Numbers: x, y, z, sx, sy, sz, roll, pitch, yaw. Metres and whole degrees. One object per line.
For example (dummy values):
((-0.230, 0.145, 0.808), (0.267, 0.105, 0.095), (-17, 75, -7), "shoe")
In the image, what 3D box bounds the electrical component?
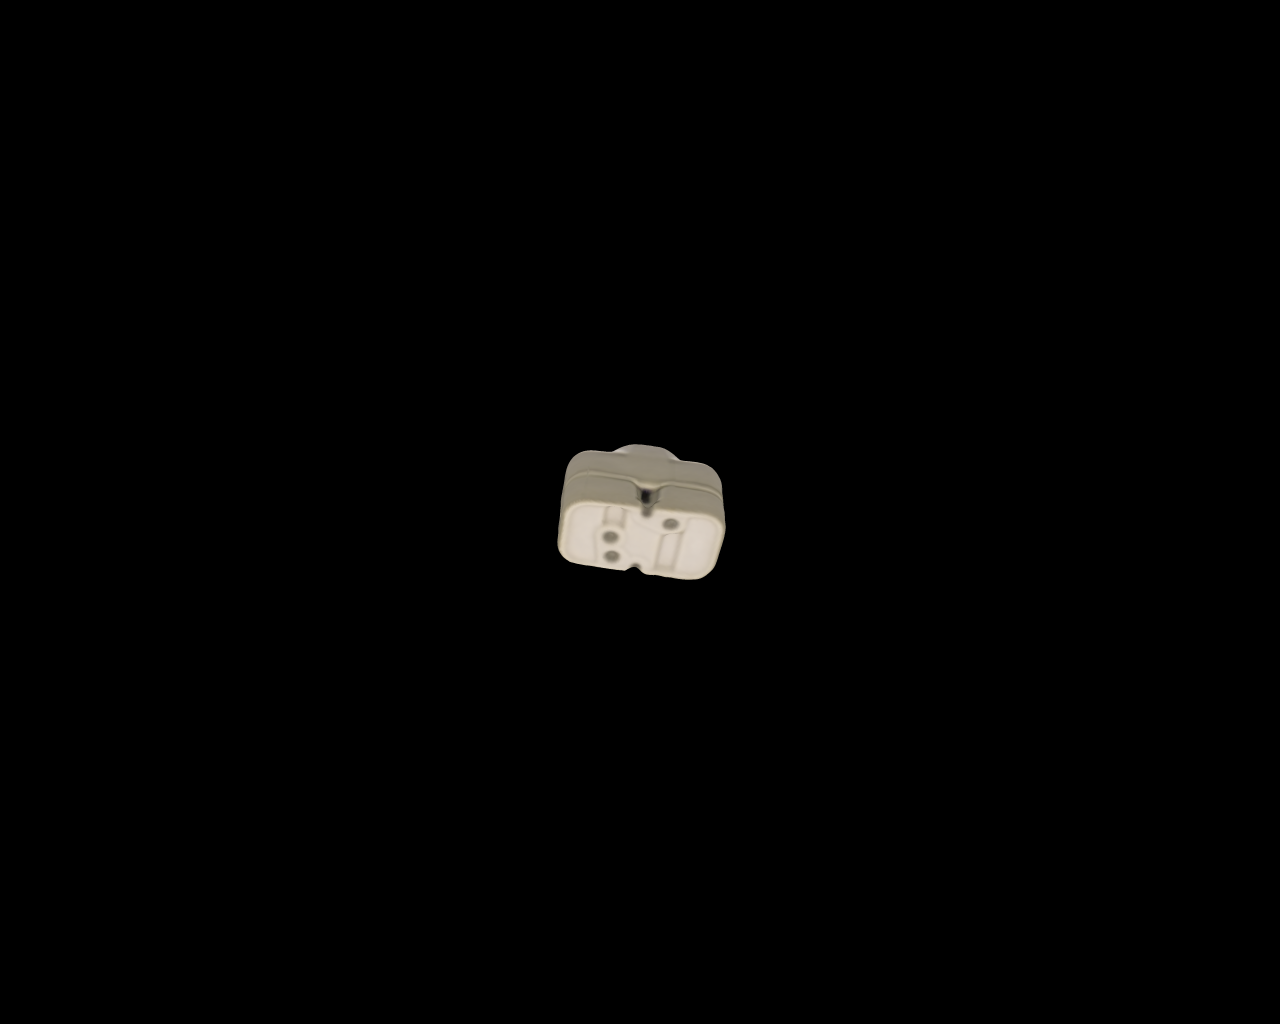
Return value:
((0.001, -0.003, 0.650), (0.095, 0.053, 0.059), (7, 40, -6), "electrical component")
